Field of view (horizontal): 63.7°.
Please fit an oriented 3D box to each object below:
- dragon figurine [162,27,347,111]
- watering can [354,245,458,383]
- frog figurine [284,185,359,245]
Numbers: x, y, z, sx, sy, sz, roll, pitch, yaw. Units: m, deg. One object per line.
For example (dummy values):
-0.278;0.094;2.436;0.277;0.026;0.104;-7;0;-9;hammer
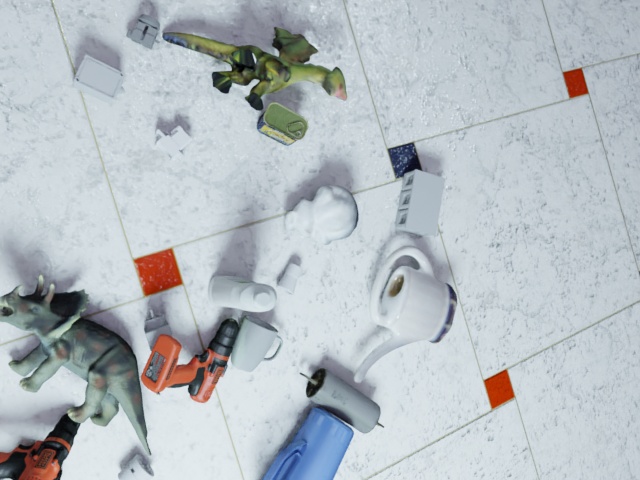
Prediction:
-0.122;-0.415;1.162;0.412;0.119;0.248;32;45;10;dragon figurine
0.208;0.191;1.241;0.223;0.103;0.351;23;77;-19;watering can
0.004;-0.059;1.179;0.159;0.124;0.136;2;105;-32;frog figurine
